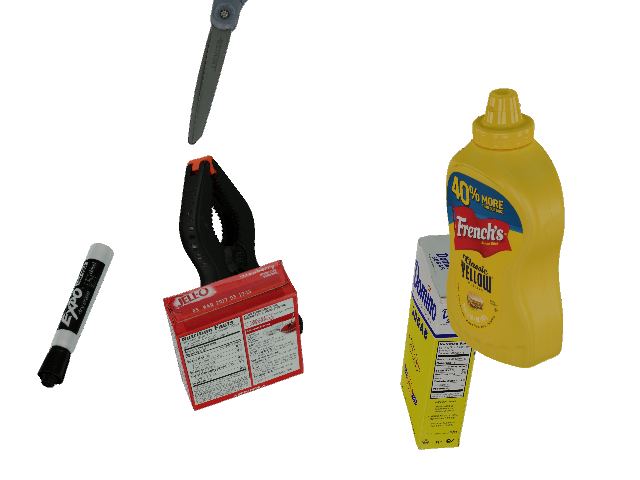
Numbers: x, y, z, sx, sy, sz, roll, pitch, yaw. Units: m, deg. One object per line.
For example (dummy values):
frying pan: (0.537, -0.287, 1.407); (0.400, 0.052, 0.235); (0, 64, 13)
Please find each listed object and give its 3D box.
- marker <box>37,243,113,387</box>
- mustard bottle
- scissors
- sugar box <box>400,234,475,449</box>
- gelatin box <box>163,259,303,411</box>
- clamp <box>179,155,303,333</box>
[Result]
marker: (-0.181, 0.055, 0.790); (0.020, 0.121, 0.020); (10, -36, 7)
mustard bottle: (0.127, -0.012, 0.744); (0.058, 0.192, 0.096); (-18, 29, -26)
scissors: (-0.048, -0.163, 0.749); (0.096, 0.202, 0.016); (-2, -15, -5)
sugar box: (0.105, 0.091, 0.951); (0.048, 0.176, 0.093); (-4, 34, -6)
gelatin box: (-0.050, 0.057, 0.632); (0.073, 0.030, 0.089); (-19, -37, -12)
clamp: (-0.085, 0.021, 1.042); (0.036, 0.210, 0.164); (-11, 0, 35)
